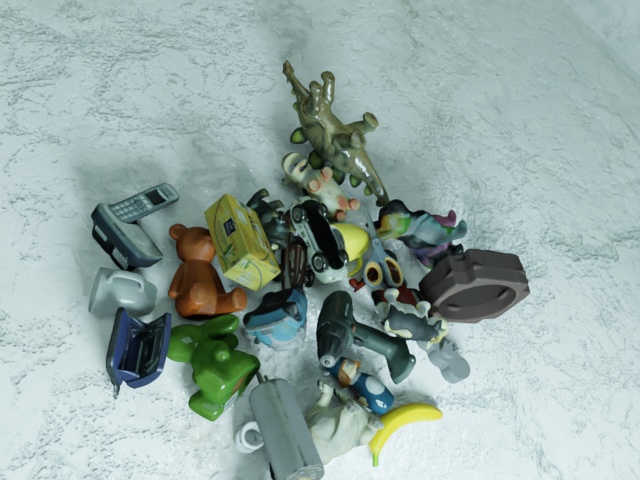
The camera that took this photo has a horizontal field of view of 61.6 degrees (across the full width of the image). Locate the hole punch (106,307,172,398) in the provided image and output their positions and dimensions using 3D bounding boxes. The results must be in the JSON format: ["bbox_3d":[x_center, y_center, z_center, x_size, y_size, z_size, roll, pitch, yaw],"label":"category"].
[{"bbox_3d":[-0.301,0.183,0.903,0.092,0.115,0.142,5,56,-13],"label":"hole punch"}]

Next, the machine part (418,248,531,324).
[{"bbox_3d":[0.336,0.104,1.185,0.201,0.201,0.087,7,56,-20],"label":"machine part"}]

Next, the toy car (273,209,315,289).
[{"bbox_3d":[-0.054,0.017,1.160,0.089,0.053,0.202,14,54,-20],"label":"toy car"}]

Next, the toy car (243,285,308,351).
[{"bbox_3d":[-0.072,0.159,1.031,0.162,0.109,0.102,-54,127,-70],"label":"toy car"}]

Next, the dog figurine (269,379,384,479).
[{"bbox_3d":[0.012,0.371,0.960,0.172,0.121,0.190,38,81,-33],"label":"dog figurine"}]

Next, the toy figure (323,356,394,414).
[{"bbox_3d":[0.074,0.275,1.055,0.154,0.058,0.064,39,14,4],"label":"toy figure"}]

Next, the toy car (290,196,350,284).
[{"bbox_3d":[-0.002,-0.003,1.139,0.073,0.056,0.202,-10,69,-37],"label":"toy car"}]

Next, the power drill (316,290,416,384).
[{"bbox_3d":[0.082,0.204,1.050,0.207,0.086,0.232,24,24,-13],"label":"power drill"}]

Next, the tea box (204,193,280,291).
[{"bbox_3d":[-0.150,0.003,1.023,0.098,0.068,0.170,36,22,-46],"label":"tea box"}]

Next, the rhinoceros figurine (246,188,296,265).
[{"bbox_3d":[-0.117,-0.019,1.120,0.073,0.112,0.190,41,23,-47],"label":"rhinoceros figurine"}]

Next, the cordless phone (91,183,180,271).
[{"bbox_3d":[-0.333,-0.030,1.047,0.146,0.088,0.184,47,49,9],"label":"cordless phone"}]

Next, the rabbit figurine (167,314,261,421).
[{"bbox_3d":[-0.198,0.198,0.946,0.170,0.121,0.159,33,48,16],"label":"rabbit figurine"}]

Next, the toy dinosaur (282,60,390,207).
[{"bbox_3d":[0.050,-0.222,1.261,0.105,0.198,0.471,-36,87,-35],"label":"toy dinosaur"}]

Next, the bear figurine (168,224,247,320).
[{"bbox_3d":[-0.219,0.049,1.019,0.120,0.132,0.196,16,61,-37],"label":"bear figurine"}]

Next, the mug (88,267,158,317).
[{"bbox_3d":[-0.343,0.090,0.955,0.107,0.109,0.081,16,40,-29],"label":"mug"}]

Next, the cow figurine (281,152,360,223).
[{"bbox_3d":[-0.011,-0.123,1.232,0.195,0.127,0.085,46,72,-13],"label":"cow figurine"}]

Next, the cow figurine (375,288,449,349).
[{"bbox_3d":[0.197,0.171,1.083,0.167,0.068,0.098,23,28,-16],"label":"cow figurine"}]

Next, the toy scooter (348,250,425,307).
[{"bbox_3d":[0.139,0.110,1.174,0.135,0.075,0.184,-16,65,-30],"label":"toy scooter"}]

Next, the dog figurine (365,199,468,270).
[{"bbox_3d":[0.218,-0.003,1.249,0.219,0.191,0.108,-1,27,-3],"label":"dog figurine"}]

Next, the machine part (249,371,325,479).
[{"bbox_3d":[-0.057,0.314,0.875,0.079,0.079,0.243,-5,41,-27],"label":"machine part"}]
